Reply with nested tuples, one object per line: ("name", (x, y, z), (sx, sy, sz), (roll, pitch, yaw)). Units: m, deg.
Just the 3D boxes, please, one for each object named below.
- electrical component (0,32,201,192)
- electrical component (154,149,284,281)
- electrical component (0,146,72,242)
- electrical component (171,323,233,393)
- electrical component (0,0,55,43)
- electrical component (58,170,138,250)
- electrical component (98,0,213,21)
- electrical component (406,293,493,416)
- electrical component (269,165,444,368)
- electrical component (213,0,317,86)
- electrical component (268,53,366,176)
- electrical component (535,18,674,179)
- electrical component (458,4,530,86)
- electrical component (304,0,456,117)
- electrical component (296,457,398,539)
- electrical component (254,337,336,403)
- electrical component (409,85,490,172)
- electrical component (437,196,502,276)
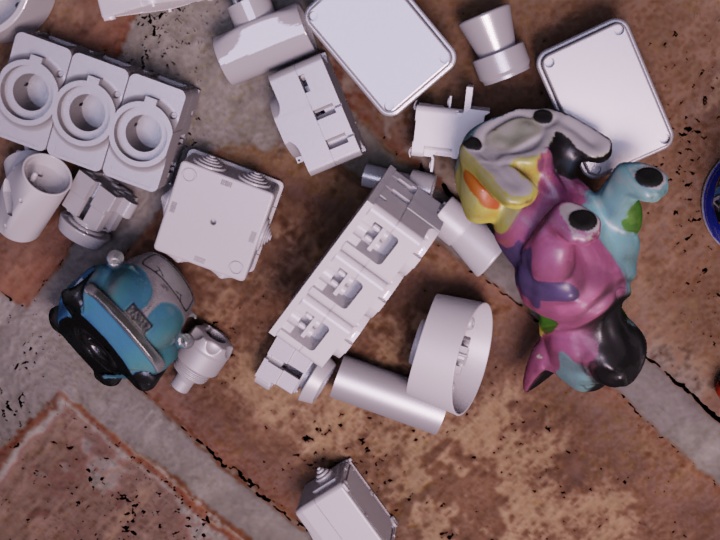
("electrical component", (-0.225, -0.135, 0.914), (0.150, 0.061, 0.089), (20, 104, 1))
("electrical component", (-0.123, -0.047, 0.931), (0.100, 0.048, 0.099), (20, 106, -3))
("electrical component", (-0.288, -0.077, 0.936), (0.077, 0.043, 0.079), (-43, 57, 43))
("electrical component", (-0.146, 0.082, 0.965), (0.043, 0.043, 0.062), (35, 104, -3))
("electrical component", (-0.316, -0.244, 0.898), (0.108, 0.060, 0.108), (1, 103, 5))
("electrical component", (-0.232, -0.052, 0.940), (0.066, 0.048, 0.055), (36, 103, 14))
("electrical component", (-0.163, -0.242, 0.872), (0.062, 0.096, 0.061), (-4, 104, 36))
("electrical component", (0.078, 0.070, 0.917), (0.064, 0.099, 0.099), (17, 104, 8))
("electrical component", (0.000, 0.000, 0.893), (0.062, 0.089, 0.150), (36, 117, -3))
("electrical component", (-0.086, -0.205, 0.895), (0.077, 0.043, 0.079), (-21, 100, 9))
("electrical component", (-0.039, -0.130, 0.904), (0.056, 0.050, 0.089), (-22, 100, 9))
("electrical component", (0.198, -0.140, 0.877), (0.078, 0.057, 0.113), (-24, 99, 10))
("electrical component", (0.111, -0.184, 0.881), (0.045, 0.045, 0.055), (-21, 101, 9))
("electrical component", (0.018, -0.191, 0.882), (0.078, 0.057, 0.113), (-39, 96, 12))
("electrical component", (-0.018, 0.221, 0.975), (0.061, 0.061, 0.096), (-34, 98, 12))
("electrical component", (-0.055, 0.087, 0.957), (0.055, 0.048, 0.066), (32, 103, 6))
("electrical component", (0.075, -0.115, 0.901), (0.064, 0.042, 0.081), (7, 103, 5))
("electrical component", (0.090, -0.031, 0.920), (0.065, 0.044, 0.044), (40, 103, 1))
